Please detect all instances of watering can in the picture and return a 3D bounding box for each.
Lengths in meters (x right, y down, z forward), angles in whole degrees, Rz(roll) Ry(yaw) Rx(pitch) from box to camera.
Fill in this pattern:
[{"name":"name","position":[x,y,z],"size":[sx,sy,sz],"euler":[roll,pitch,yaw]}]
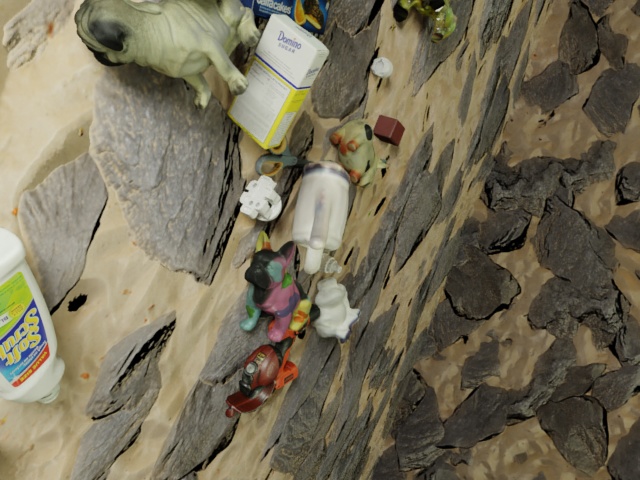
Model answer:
[{"name":"watering can","position":[0.003,-0.050,0.991],"size":[0.344,0.104,0.226],"euler":[114,-15,-79]}]

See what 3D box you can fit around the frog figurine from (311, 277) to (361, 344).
[{"name":"frog figurine","position":[0.024,0.178,1.371],"size":[0.139,0.122,0.157],"euler":[-44,111,-23]}]

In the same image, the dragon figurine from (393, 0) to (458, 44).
[{"name":"dragon figurine","position":[0.272,-0.609,1.156],"size":[0.247,0.123,0.400],"euler":[-52,152,-29]}]
